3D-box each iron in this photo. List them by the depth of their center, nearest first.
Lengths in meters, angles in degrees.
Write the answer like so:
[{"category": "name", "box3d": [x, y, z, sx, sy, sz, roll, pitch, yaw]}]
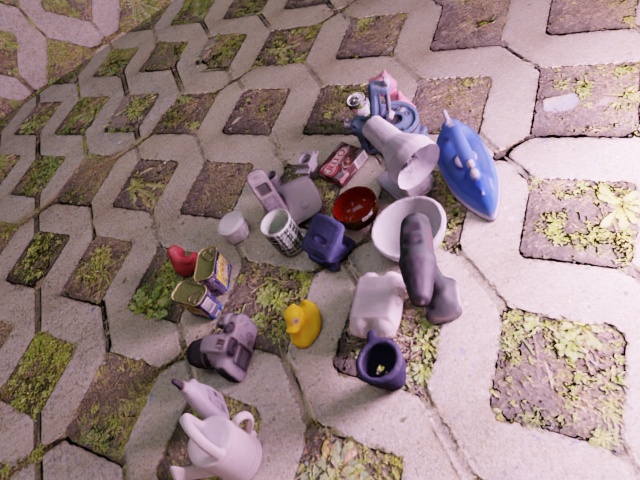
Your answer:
[{"category": "iron", "box3d": [0.324, -0.172, 1.259, 0.118, 0.142, 0.258, -24, 46, 12]}]

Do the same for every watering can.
[{"category": "watering can", "box3d": [-0.202, 0.391, 1.077, 0.100, 0.195, 0.173, 12, 62, 36]}]

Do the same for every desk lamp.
[{"category": "desk lamp", "box3d": [0.182, -0.176, 1.294, 0.118, 0.214, 0.202, -41, 45, -5]}]

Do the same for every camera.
[{"category": "camera", "box3d": [-0.229, 0.235, 1.283, 0.136, 0.101, 0.143, -5, 53, 27]}]

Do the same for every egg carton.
[{"category": "egg carton", "box3d": [0.121, 0.134, 1.183, 0.107, 0.070, 0.150, -5, 53, 27]}]

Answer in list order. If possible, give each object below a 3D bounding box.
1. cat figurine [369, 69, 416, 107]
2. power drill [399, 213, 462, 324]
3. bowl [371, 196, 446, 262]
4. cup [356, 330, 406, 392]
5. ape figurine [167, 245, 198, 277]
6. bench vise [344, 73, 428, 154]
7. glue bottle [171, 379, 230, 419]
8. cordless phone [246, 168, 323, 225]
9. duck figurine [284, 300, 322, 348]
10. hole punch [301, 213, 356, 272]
[{"category": "cat figurine", "box3d": [0.189, -0.401, 1.539, 0.067, 0.118, 0.127, -37, 45, -1]}, {"category": "power drill", "box3d": [0.205, 0.070, 1.087, 0.075, 0.209, 0.229, -17, 48, 18]}, {"category": "bowl", "box3d": [0.201, -0.010, 1.248, 0.167, 0.075, 0.167, -16, 49, 19]}, {"category": "cup", "box3d": [0.121, 0.235, 1.083, 0.091, 0.095, 0.117, -26, 46, 10]}, {"category": "ape figurine", "box3d": [-0.369, 0.047, 1.523, 0.077, 0.092, 0.076, 10, 60, 35]}, {"category": "bench vise", "box3d": [0.143, -0.302, 1.414, 0.207, 0.220, 0.121, -13, 50, 22]}, {"category": "glue bottle", "box3d": [-0.250, 0.321, 1.175, 0.037, 0.174, 0.078, -34, 45, 3]}, {"category": "cordless phone", "box3d": [-0.090, -0.121, 1.429, 0.147, 0.186, 0.094, -29, 46, 7]}, {"category": "duck figurine", "box3d": [-0.045, 0.170, 1.239, 0.077, 0.086, 0.104, -3, 54, 29]}, {"category": "hole punch", "box3d": [0.012, 0.005, 1.335, 0.108, 0.091, 0.101, 26, 71, 41]}]
